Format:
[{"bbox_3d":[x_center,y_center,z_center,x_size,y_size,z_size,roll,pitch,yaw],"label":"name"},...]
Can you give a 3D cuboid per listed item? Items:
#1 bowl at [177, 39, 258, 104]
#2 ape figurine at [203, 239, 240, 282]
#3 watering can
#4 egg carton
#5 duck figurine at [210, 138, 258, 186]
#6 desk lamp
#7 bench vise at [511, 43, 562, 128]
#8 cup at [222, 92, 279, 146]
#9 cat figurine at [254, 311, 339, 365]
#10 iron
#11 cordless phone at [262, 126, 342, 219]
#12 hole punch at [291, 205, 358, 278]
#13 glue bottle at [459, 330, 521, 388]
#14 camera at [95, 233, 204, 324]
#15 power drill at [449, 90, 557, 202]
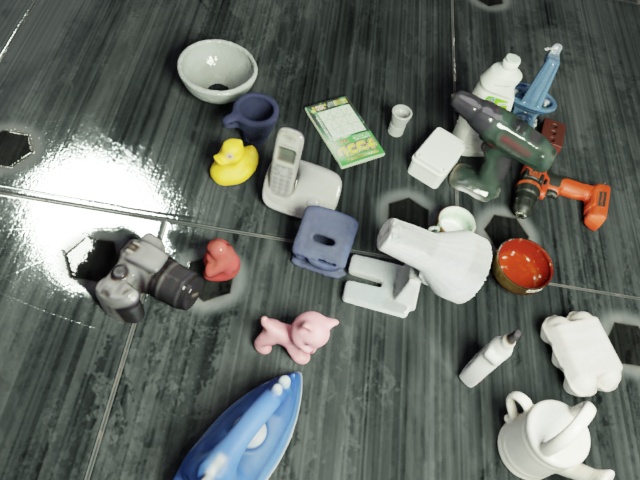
[{"bbox_3d":[-0.220,-0.348,1.230,0.167,0.075,0.167,4,58,-7],"label":"bowl"},{"bbox_3d":[-0.176,0.029,0.997,0.076,0.092,0.078,27,58,7],"label":"ape figurine"},{"bbox_3d":[0.359,0.299,0.863,0.172,0.194,0.101,28,59,8],"label":"watering can"},{"bbox_3d":[0.461,0.200,1.014,0.107,0.069,0.150,-9,61,-15],"label":"egg carton"},{"bbox_3d":[-0.167,-0.164,1.120,0.105,0.086,0.077,-33,69,-25],"label":"duck figurine"},{"bbox_3d":[0.158,0.048,0.970,0.203,0.213,0.118,14,58,-1],"label":"desk lamp"},{"bbox_3d":[0.463,-0.293,1.226,0.121,0.220,0.207,5,58,-6],"label":"bench vise"},{"bbox_3d":[-0.142,-0.232,1.160,0.118,0.095,0.091,-24,65,-22],"label":"cup"},{"bbox_3d":[-0.039,0.148,0.932,0.128,0.118,0.067,13,58,-1],"label":"cat figurine"},{"bbox_3d":[-0.099,0.272,0.833,0.118,0.141,0.259,33,59,11],"label":"iron"},{"bbox_3d":[-0.028,-0.123,1.060,0.147,0.185,0.094,15,58,0],"label":"cordless phone"},{"bbox_3d":[0.010,0.004,1.044,0.108,0.091,0.101,17,58,1],"label":"hole punch"},{"bbox_3d":[0.285,0.185,0.932,0.078,0.173,0.037,-38,71,-27],"label":"glue bottle"},{"bbox_3d":[-0.275,0.070,0.950,0.136,0.101,0.143,26,58,7],"label":"camera"},{"bbox_3d":[0.336,-0.177,1.140,0.229,0.208,0.076,25,58,6],"label":"power drill"}]
